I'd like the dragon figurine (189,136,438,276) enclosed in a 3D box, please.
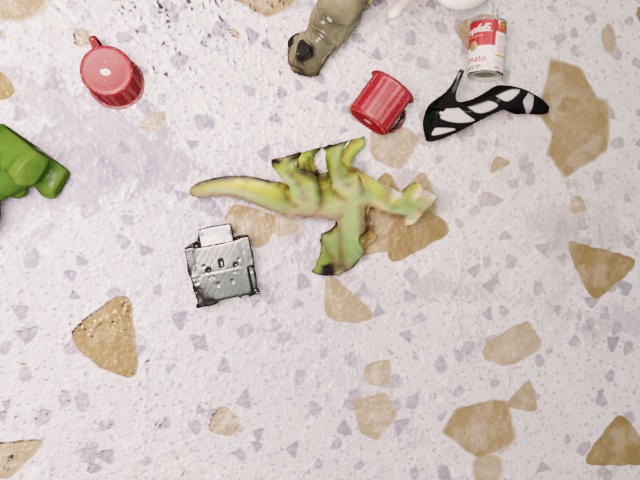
[{"bbox_3d":[0.003,-0.046,0.910,0.410,0.123,0.240,-17,102,-1],"label":"dragon figurine"}]

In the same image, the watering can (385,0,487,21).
[{"bbox_3d":[0.195,-0.502,0.903,0.352,0.103,0.224,-30,92,-35],"label":"watering can"}]
